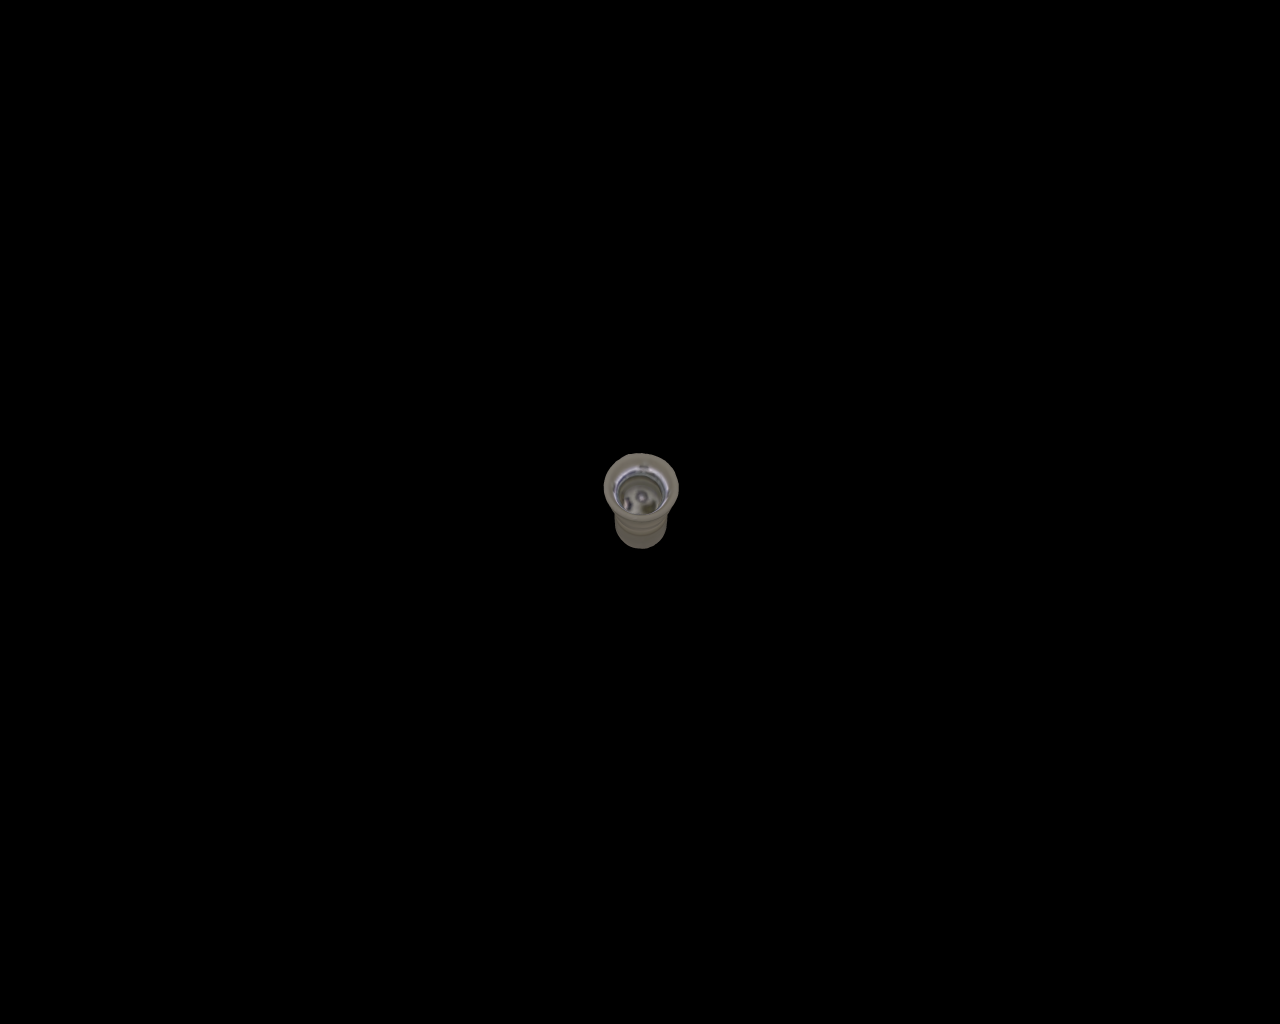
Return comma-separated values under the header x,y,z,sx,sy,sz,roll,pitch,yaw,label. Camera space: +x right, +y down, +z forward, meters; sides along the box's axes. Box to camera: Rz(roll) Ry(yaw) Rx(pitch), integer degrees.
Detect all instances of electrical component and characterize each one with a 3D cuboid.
x,y,z,sx,sy,sz,roll,pitch,yaw,label
0.001,-0.003,0.650,0.044,0.044,0.065,0,-24,0,electrical component
